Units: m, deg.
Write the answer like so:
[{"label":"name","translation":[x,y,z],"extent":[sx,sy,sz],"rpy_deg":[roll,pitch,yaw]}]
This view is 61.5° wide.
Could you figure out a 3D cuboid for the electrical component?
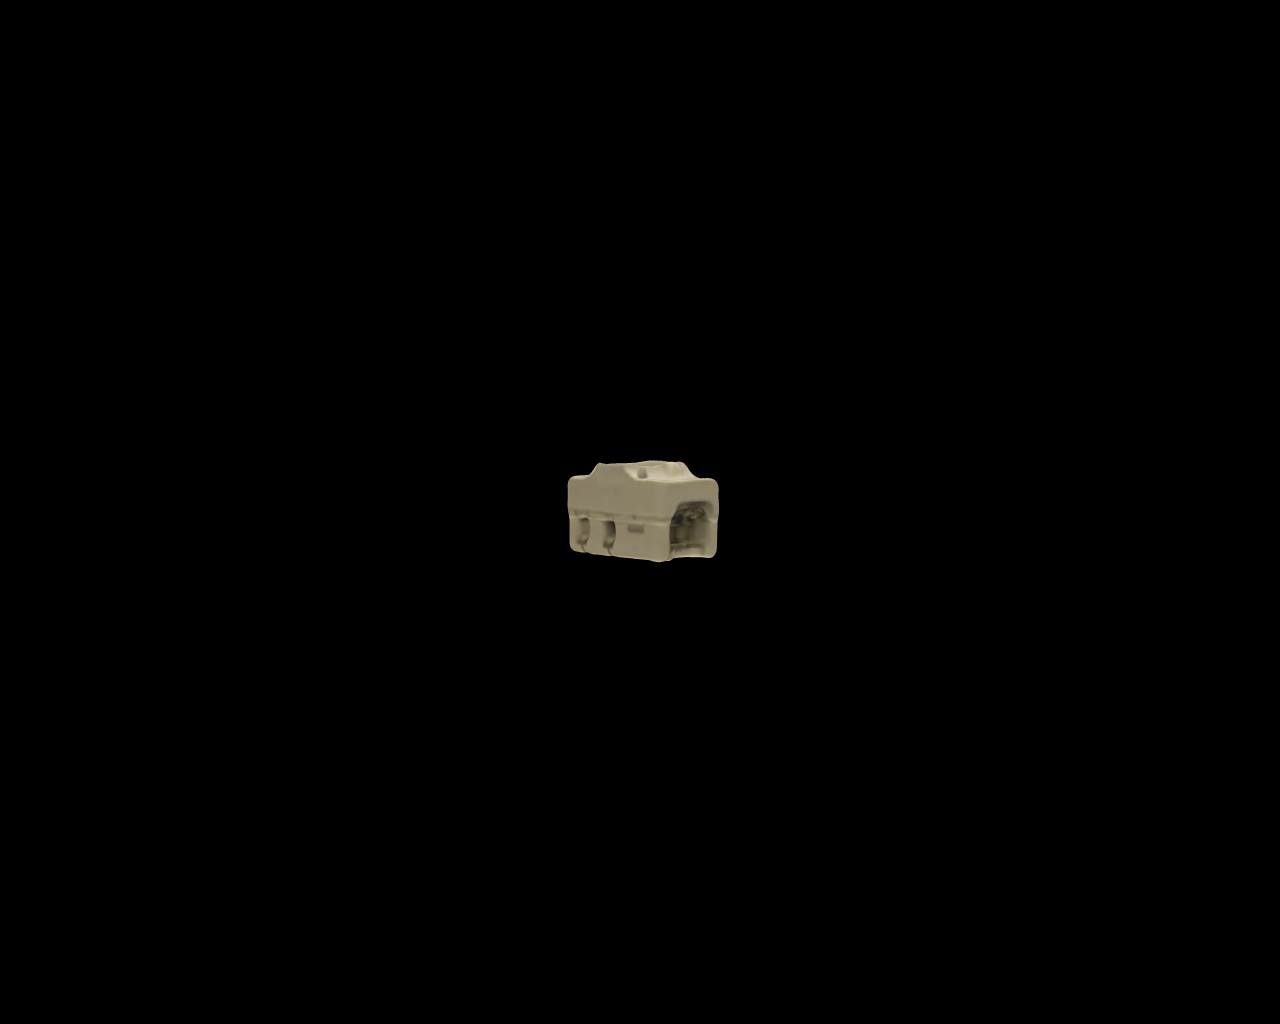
[{"label":"electrical component","translation":[0.001,-0.003,0.650],"extent":[0.050,0.055,0.089],"rpy_deg":[-4,6,-39]}]
